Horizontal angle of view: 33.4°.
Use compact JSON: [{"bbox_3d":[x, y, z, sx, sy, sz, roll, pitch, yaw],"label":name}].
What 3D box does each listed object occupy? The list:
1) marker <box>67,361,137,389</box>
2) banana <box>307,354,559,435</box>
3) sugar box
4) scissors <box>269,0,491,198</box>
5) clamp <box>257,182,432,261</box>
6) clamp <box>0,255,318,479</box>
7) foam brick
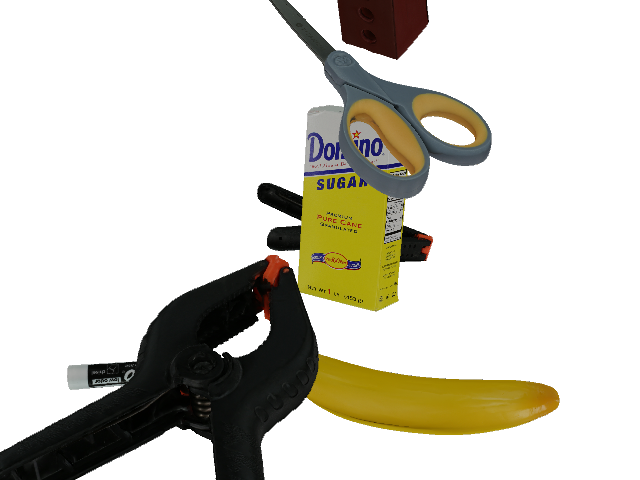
[{"bbox_3d":[-0.132,0.101,0.821,0.121,0.020,0.020,-4,0,-4],"label":"marker"},{"bbox_3d":[0.056,0.100,0.717,0.198,0.037,0.069,9,35,26],"label":"banana"},{"bbox_3d":[0.030,-0.031,0.980,0.093,0.176,0.048,12,18,33],"label":"sugar box"},{"bbox_3d":[0.033,-0.098,0.632,0.096,0.016,0.202,-5,46,-16],"label":"scissors"},{"bbox_3d":[0.026,-0.008,1.211,0.210,0.036,0.164,14,21,-6],"label":"clamp"},{"bbox_3d":[-0.042,0.071,0.446,0.120,0.039,0.171,25,48,19],"label":"clamp"},{"bbox_3d":[0.047,-0.187,0.813,0.053,0.051,0.078,23,-31,24],"label":"foam brick"}]
